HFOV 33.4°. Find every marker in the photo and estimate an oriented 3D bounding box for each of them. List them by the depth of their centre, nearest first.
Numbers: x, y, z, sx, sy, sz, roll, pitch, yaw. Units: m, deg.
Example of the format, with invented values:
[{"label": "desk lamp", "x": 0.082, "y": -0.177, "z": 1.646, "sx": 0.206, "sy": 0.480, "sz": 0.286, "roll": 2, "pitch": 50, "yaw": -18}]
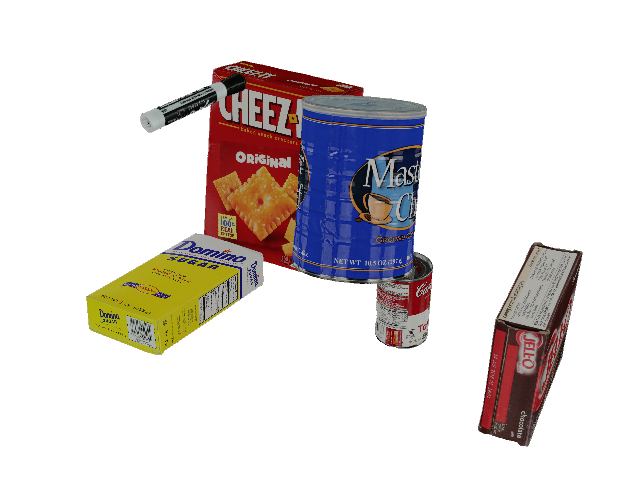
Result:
[{"label": "marker", "x": -0.118, "y": -0.132, "z": 1.012, "sx": 0.120, "sy": 0.020, "sz": 0.020, "roll": -31, "pitch": 19, "yaw": -35}]

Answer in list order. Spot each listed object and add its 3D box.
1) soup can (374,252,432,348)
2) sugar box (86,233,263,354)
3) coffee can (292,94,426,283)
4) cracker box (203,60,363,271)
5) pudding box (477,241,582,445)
[{"label": "soup can", "x": 0.100, "y": 0.073, "z": 1.304, "sx": 0.068, "sy": 0.102, "sz": 0.068, "roll": 0, "pitch": 31, "yaw": 0}, {"label": "sugar box", "x": -0.145, "y": 0.050, "z": 1.093, "sx": 0.093, "sy": 0.048, "sz": 0.175, "roll": 17, "pitch": 33, "yaw": 27}, {"label": "coffee can", "x": 0.031, "y": -0.045, "z": 0.887, "sx": 0.103, "sy": 0.140, "sz": 0.103, "roll": 4, "pitch": 14, "yaw": -1}, {"label": "cracker box", "x": -0.047, "y": -0.081, "z": 1.216, "sx": 0.164, "sy": 0.214, "sz": 0.072, "roll": 17, "pitch": 25, "yaw": 26}, {"label": "pudding box", "x": 0.140, "y": 0.066, "z": 0.706, "sx": 0.039, "sy": 0.090, "sz": 0.113, "roll": 14, "pitch": 32, "yaw": 16}]
